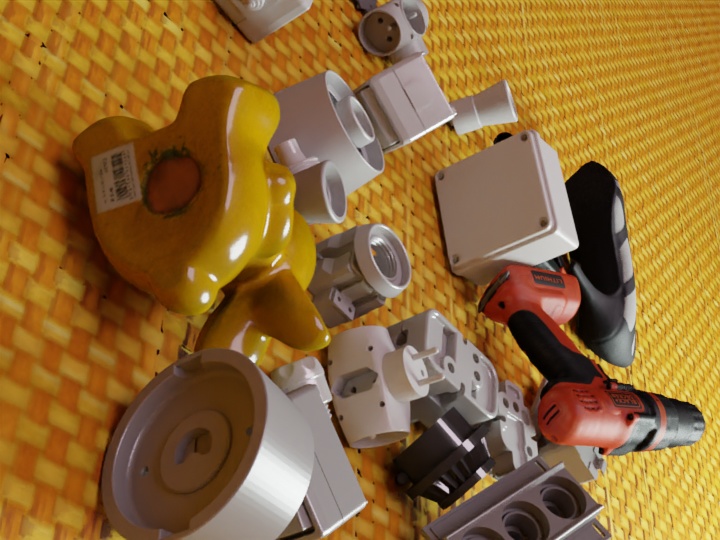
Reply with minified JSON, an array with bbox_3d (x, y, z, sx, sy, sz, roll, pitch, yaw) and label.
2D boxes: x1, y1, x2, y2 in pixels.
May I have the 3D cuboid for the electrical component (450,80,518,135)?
[{"bbox_3d":[0.122,-0.161,1.084,0.044,0.065,0.044,-17,90,-76],"label":"electrical component"}]

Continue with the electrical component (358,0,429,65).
[{"bbox_3d":[0.041,-0.216,1.021,0.079,0.044,0.077,63,31,-12],"label":"electrical component"}]

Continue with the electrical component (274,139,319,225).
[{"bbox_3d":[-0.042,-0.065,0.788,0.043,0.043,0.062,-25,89,-59],"label":"electrical component"}]

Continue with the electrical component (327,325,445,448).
[{"bbox_3d":[0.022,0.076,0.749,0.043,0.079,0.077,26,48,-58],"label":"electrical component"}]

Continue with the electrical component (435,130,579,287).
[{"bbox_3d":[0.132,-0.055,0.983,0.056,0.109,0.108,28,46,-49],"label":"electrical component"}]

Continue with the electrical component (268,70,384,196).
[{"bbox_3d":[-0.026,-0.105,0.845,0.099,0.064,0.099,54,20,-29],"label":"electrical component"}]

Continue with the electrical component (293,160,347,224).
[{"bbox_3d":[-0.047,-0.049,0.746,0.044,0.065,0.044,-10,90,-71],"label":"electrical component"}]

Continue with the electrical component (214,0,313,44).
[{"bbox_3d":[-0.069,-0.223,0.842,0.061,0.062,0.096,47,35,-28],"label":"electrical component"}]

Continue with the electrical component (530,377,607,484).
[{"bbox_3d":[0.189,0.146,0.969,0.078,0.063,0.121,57,32,-12],"label":"electrical component"}]

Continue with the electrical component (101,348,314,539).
[{"bbox_3d":[-0.074,0.102,0.562,0.060,0.108,0.108,44,36,-41],"label":"electrical component"}]

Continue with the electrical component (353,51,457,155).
[{"bbox_3d":[0.028,-0.137,0.913,0.061,0.061,0.096,61,-14,-6],"label":"electrical component"}]

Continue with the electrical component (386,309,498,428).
[{"bbox_3d":[0.054,0.080,0.815,0.095,0.059,0.053,43,37,-32],"label":"electrical component"}]

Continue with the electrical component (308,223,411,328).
[{"bbox_3d":[0.000,0.000,0.792,0.058,0.057,0.078,46,35,-28],"label":"electrical component"}]

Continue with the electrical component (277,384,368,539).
[{"bbox_3d":[-0.051,0.113,0.629,0.061,0.062,0.096,-20,85,-60],"label":"electrical component"}]

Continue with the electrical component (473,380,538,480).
[{"bbox_3d":[0.101,0.133,0.850,0.058,0.057,0.078,34,42,-40],"label":"electrical component"}]

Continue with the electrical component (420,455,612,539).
[{"bbox_3d":[0.108,0.195,0.767,0.121,0.063,0.078,-23,58,-35],"label":"electrical component"}]

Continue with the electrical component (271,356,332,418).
[{"bbox_3d":[-0.034,0.089,0.699,0.035,0.035,0.061,-14,83,-59],"label":"electrical component"}]
